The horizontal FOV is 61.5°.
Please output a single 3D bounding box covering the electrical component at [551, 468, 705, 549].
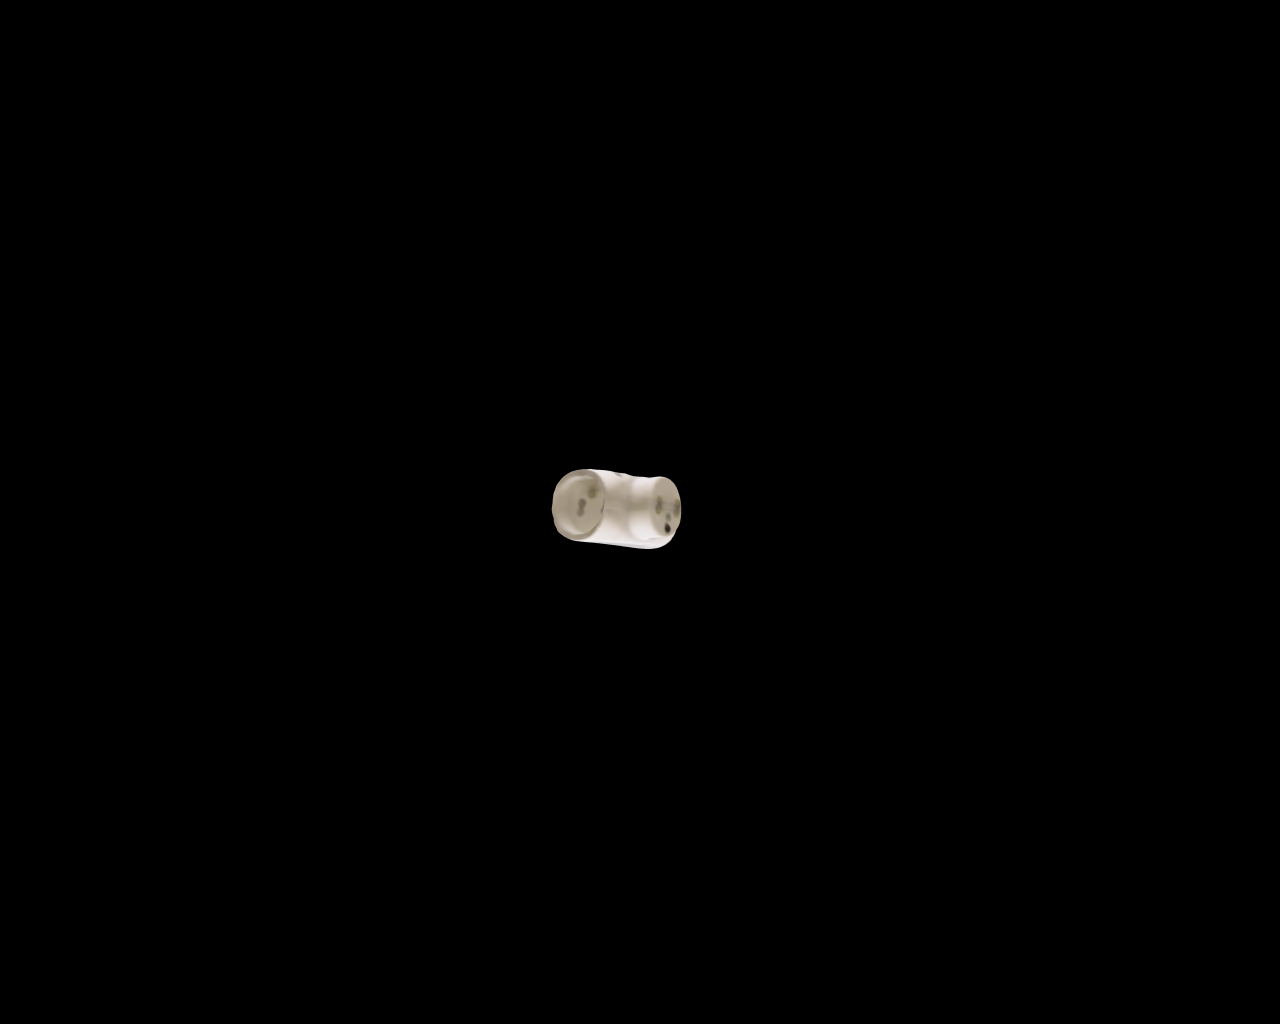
[{"bbox_3d":[0.001,-0.003,0.650,0.079,0.044,0.077,-5,-8,35],"label":"electrical component"}]
